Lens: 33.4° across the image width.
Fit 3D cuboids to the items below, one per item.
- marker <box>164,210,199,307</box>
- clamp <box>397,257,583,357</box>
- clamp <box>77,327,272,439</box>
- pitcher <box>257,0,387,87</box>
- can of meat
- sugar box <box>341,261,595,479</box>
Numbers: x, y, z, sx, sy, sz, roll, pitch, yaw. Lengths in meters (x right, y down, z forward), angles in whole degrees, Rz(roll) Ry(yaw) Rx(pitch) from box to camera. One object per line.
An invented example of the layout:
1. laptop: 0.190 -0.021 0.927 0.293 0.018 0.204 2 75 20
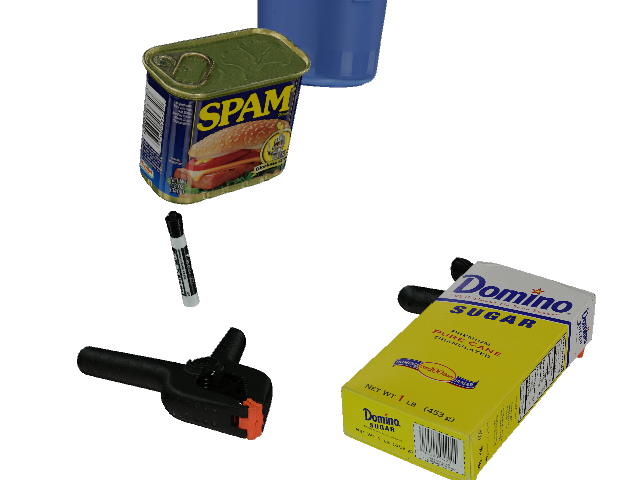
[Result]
1. marker: -0.156 0.021 1.206 0.020 0.121 0.020 -6 30 3
2. clamp: 0.169 0.060 0.996 0.172 0.039 0.120 20 31 20
3. clamp: -0.095 0.119 0.929 0.164 0.036 0.210 -9 17 -36
4. pitcher: 0.012 -0.257 0.916 0.145 0.243 0.149 6 17 7
5. can of meat: -0.062 -0.077 0.668 0.101 0.084 0.057 -19 48 -34
6. sugar box: 0.101 0.078 0.695 0.093 0.048 0.175 17 39 31
